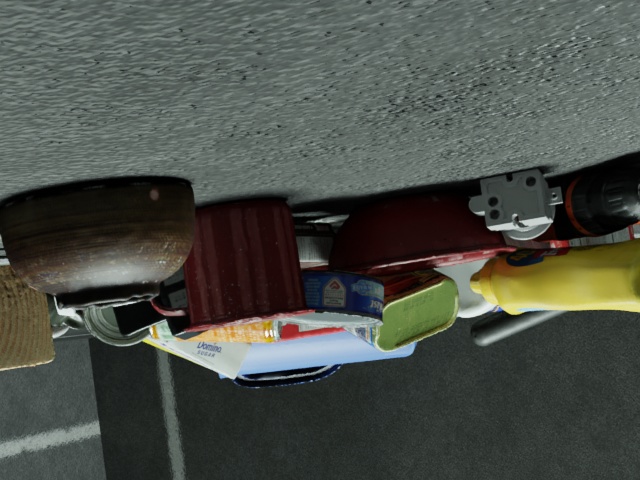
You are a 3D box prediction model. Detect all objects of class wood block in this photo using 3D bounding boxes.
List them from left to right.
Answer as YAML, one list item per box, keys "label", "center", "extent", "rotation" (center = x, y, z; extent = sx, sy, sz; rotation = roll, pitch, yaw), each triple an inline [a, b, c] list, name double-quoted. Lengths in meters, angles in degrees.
- label: "wood block"
  center: [-0.322, 0.074, 0.901]
  extent: [0.207, 0.090, 0.090]
  rotation: [-13, 174, 44]

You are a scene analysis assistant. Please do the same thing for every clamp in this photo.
- label: "clamp"
  center: [0.259, 0.041, 0.994]
  extent: [0.164, 0.036, 0.210]
  rotation: [-17, 169, -40]

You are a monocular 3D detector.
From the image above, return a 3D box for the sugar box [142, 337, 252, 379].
- label: "sugar box"
  center: [-0.157, 0.084, 1.058]
  extent: [0.093, 0.048, 0.177]
  rotation: [35, 169, -38]

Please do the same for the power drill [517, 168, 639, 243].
- label: "power drill"
  center: [0.280, -0.035, 0.883]
  extent: [0.187, 0.057, 0.185]
  rotation: [-4, 178, -17]

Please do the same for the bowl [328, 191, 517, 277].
- label: "bowl"
  center: [0.075, -0.004, 0.870]
  extent: [0.162, 0.055, 0.162]
  rotation: [-8, 175, -1]

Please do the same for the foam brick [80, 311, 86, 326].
- label: "foam brick"
  center: [-0.226, 0.064, 1.169]
  extent: [0.078, 0.051, 0.053]
  rotation: [-6, 175, -25]

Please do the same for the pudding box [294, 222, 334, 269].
- label: "pudding box"
  center: [-0.056, 0.010, 0.909]
  extent: [0.114, 0.039, 0.089]
  rotation: [-13, 173, 37]

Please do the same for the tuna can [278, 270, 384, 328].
- label: "tuna can"
  center: [0.007, 0.046, 0.823]
  extent: [0.086, 0.034, 0.086]
  rotation: [3, 169, 0]

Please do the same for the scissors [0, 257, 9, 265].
- label: "scissors"
  center: [-0.221, 0.016, 0.834]
  extent: [0.201, 0.016, 0.096]
  rotation: [-6, 174, -25]

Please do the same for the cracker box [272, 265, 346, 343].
- label: "cracker box"
  center: [-0.002, 0.045, 1.079]
  extent: [0.213, 0.072, 0.164]
  rotation: [-6, -171, -32]

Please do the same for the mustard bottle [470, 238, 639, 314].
- label: "mustard bottle"
  center: [0.202, 0.032, 0.883]
  extent: [0.096, 0.058, 0.192]
  rotation: [-14, -175, -41]

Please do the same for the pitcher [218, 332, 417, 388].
- label: "pitcher"
  center: [-0.009, 0.101, 1.287]
  extent: [0.242, 0.145, 0.149]
  rotation: [-3, 171, -2]

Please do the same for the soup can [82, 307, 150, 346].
- label: "soup can"
  center: [-0.175, 0.053, 0.937]
  extent: [0.068, 0.068, 0.102]
  rotation: [-8, -175, -11]

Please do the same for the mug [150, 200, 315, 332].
- label: "mug"
  center: [-0.067, 0.020, 0.754]
  extent: [0.117, 0.081, 0.093]
  rotation: [-10, 175, 8]

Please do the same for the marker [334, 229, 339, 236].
- label: "marker"
  center: [-0.007, 0.001, 1.008]
  extent: [0.121, 0.020, 0.020]
  rotation: [-6, 175, -24]

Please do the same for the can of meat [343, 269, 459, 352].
- label: "can of meat"
  center: [0.063, 0.054, 0.965]
  extent: [0.101, 0.057, 0.084]
  rotation: [-19, -151, -30]

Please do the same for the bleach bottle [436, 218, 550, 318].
- label: "bleach bottle"
  center: [0.210, 0.018, 1.088]
  extent: [0.068, 0.102, 0.250]
  rotation: [-37, 158, 35]

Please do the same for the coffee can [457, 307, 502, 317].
- label: "coffee can"
  center: [0.149, 0.036, 1.195]
  extent: [0.140, 0.103, 0.103]
  rotation: [-7, 175, -16]

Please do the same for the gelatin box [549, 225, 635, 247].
- label: "gelatin box"
  center: [0.269, -0.008, 1.063]
  extent: [0.089, 0.073, 0.030]
  rotation: [-6, 175, -24]
